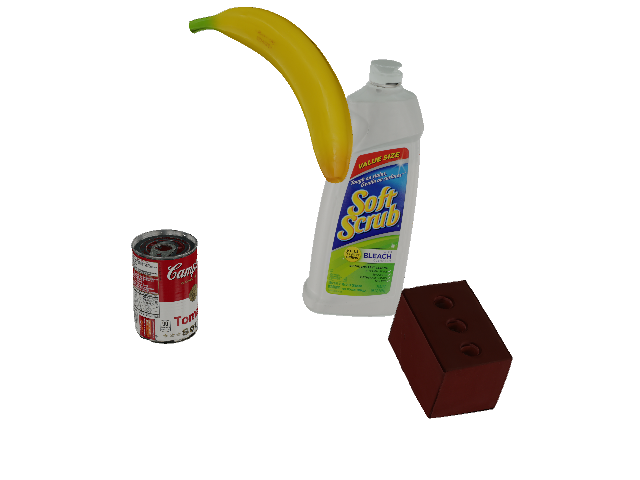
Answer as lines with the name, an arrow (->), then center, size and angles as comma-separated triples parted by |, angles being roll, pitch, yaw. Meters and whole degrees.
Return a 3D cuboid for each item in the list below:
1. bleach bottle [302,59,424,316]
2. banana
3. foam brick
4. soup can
bleach bottle -> 0.043, -0.051, 1.039 | 0.102, 0.251, 0.068 | 3, 23, -5
banana -> -0.024, -0.133, 0.881 | 0.069, 0.198, 0.037 | -43, -20, 4
foam brick -> 0.088, 0.075, 0.736 | 0.052, 0.051, 0.078 | -7, 45, -21
soup can -> -0.162, 0.049, 1.118 | 0.068, 0.102, 0.068 | 2, 24, -1
